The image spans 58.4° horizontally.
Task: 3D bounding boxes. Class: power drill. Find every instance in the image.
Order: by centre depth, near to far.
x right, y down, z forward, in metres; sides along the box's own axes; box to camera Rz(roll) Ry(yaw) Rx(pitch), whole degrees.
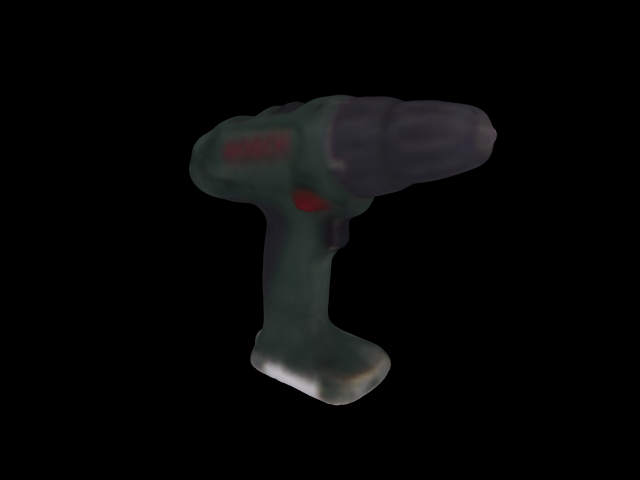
[{"bbox_3d":[0.004,0.001,0.400,0.228,0.208,0.076,16,27,34],"label":"power drill"}]
